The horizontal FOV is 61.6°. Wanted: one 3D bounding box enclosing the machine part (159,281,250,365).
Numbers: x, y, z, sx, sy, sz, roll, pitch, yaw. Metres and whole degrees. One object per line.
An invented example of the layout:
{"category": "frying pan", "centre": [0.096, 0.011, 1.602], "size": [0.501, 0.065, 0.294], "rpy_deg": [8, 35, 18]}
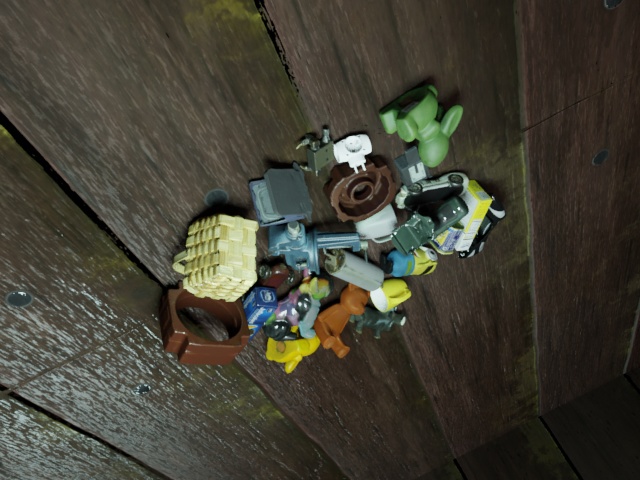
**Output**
{"category": "machine part", "centre": [-0.286, 0.204, 1.319], "size": [0.201, 0.201, 0.087], "rpy_deg": [9, 128, -32]}

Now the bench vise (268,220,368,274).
{"category": "bench vise", "centre": [-0.002, 0.005, 1.309], "size": [0.241, 0.129, 0.223], "rpy_deg": [-3, 142, 1]}

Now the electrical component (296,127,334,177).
{"category": "electrical component", "centre": [-0.009, -0.193, 1.190], "size": [0.078, 0.045, 0.102], "rpy_deg": [-43, 145, -24]}

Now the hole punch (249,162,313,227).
{"category": "hole punch", "centre": [-0.088, -0.093, 1.190], "size": [0.116, 0.142, 0.092], "rpy_deg": [-6, 165, -42]}

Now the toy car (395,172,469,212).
{"category": "toy car", "centre": [0.288, -0.126, 1.383], "size": [0.202, 0.056, 0.073], "rpy_deg": [-12, 142, -13]}

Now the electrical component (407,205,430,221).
{"category": "electrical component", "centre": [0.270, -0.064, 1.456], "size": [0.063, 0.021, 0.093], "rpy_deg": [-12, 134, -15]}

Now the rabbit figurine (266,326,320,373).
{"category": "rabbit figurine", "centre": [-0.069, 0.319, 1.599], "size": [0.173, 0.122, 0.162], "rpy_deg": [4, 125, -53]}

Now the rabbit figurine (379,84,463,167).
{"category": "rabbit figurine", "centre": [0.235, -0.249, 1.200], "size": [0.159, 0.121, 0.170], "rpy_deg": [-44, 123, -12]}

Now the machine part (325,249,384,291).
{"category": "machine part", "centre": [0.097, 0.081, 1.473], "size": [0.243, 0.079, 0.079], "rpy_deg": [24, 117, -39]}

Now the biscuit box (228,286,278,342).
{"category": "biscuit box", "centre": [-0.179, 0.197, 1.404], "size": [0.063, 0.059, 0.202], "rpy_deg": [11, 138, -28]}

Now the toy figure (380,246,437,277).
{"category": "toy figure", "centre": [0.251, 0.063, 1.528], "size": [0.180, 0.082, 0.089], "rpy_deg": [-9, 153, -28]}

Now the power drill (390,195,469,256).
{"category": "power drill", "centre": [0.259, -0.019, 1.359], "size": [0.232, 0.086, 0.207], "rpy_deg": [-38, 164, 32]}

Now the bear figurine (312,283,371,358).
{"category": "bear figurine", "centre": [0.077, 0.218, 1.542], "size": [0.196, 0.132, 0.120], "rpy_deg": [-41, 137, 2]}

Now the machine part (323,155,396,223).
{"category": "machine part", "centre": [0.097, -0.123, 1.295], "size": [0.179, 0.056, 0.179], "rpy_deg": [-14, 136, -14]}

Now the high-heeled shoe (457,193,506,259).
{"category": "high-heeled shoe", "centre": [0.438, -0.036, 1.504], "size": [0.145, 0.086, 0.248], "rpy_deg": [-39, 150, -3]}

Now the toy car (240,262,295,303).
{"category": "toy car", "centre": [-0.146, 0.123, 1.407], "size": [0.089, 0.053, 0.202], "rpy_deg": [11, 140, -32]}

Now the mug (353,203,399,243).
{"category": "mug", "centre": [0.144, -0.038, 1.385], "size": [0.107, 0.081, 0.109], "rpy_deg": [-17, 134, 4]}

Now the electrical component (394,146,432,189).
{"category": "electrical component", "centre": [0.222, -0.186, 1.298], "size": [0.075, 0.048, 0.119], "rpy_deg": [-30, 136, 4]}

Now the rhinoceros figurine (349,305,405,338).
{"category": "rhinoceros figurine", "centre": [0.181, 0.242, 1.676], "size": [0.190, 0.073, 0.112], "rpy_deg": [13, 114, -32]}

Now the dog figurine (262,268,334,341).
{"category": "dog figurine", "centre": [-0.062, 0.161, 1.458], "size": [0.191, 0.109, 0.219], "rpy_deg": [-2, 127, -20]}
